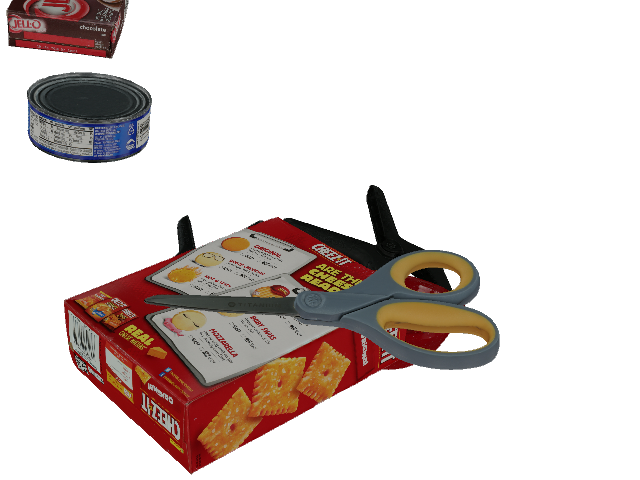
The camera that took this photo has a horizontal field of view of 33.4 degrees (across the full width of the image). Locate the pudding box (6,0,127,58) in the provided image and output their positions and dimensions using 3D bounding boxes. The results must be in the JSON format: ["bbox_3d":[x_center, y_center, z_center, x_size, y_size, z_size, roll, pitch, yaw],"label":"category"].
[{"bbox_3d":[-0.218,-0.204,0.937,0.090,0.039,0.113,7,34,-5],"label":"pudding box"}]

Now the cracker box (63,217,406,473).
[{"bbox_3d":[-0.063,0.071,0.825,0.213,0.072,0.164,-23,38,-36],"label":"cracker box"}]

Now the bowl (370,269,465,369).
[{"bbox_3d":[0.052,0.077,0.997,0.162,0.055,0.162,6,17,-2],"label":"bowl"}]

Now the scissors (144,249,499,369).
[{"bbox_3d":[0.008,0.028,0.627,0.202,0.016,0.096,13,42,12],"label":"scissors"}]

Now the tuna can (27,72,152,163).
[{"bbox_3d":[-0.163,-0.087,0.752,0.086,0.034,0.086,6,29,-4],"label":"tuna can"}]

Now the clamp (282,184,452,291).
[{"bbox_3d":[0.064,0.019,1.213,0.164,0.036,0.210,-17,50,-36],"label":"clamp"}]

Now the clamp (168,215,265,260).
[{"bbox_3d":[-0.131,0.024,1.241,0.120,0.039,0.171,-6,37,19],"label":"clamp"}]
